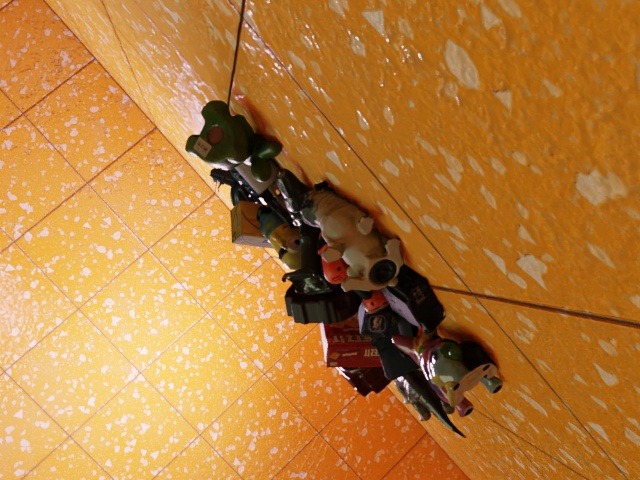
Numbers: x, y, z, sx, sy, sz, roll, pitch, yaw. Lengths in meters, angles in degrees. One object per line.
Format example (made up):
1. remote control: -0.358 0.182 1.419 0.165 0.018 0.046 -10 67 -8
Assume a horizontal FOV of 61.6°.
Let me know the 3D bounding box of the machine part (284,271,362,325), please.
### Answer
1. machine part: 0.010 0.119 1.159 0.179 0.179 0.056 29 135 63

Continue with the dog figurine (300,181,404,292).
1. dog figurine: 0.054 -0.009 0.945 0.172 0.121 0.191 58 -179 -31

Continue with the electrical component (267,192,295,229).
1. electrical component: -0.056 -0.065 1.222 0.119 0.075 0.047 47 172 31

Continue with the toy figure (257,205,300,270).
1. toy figure: -0.085 -0.008 1.272 0.180 0.082 0.089 47 152 33

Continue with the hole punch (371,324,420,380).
1. hole punch: 0.201 0.250 1.240 0.142 0.092 0.116 -40 60 44

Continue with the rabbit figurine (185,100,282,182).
1. rabbit figurine: -0.150 -0.191 1.070 0.159 0.121 0.170 29 -166 22

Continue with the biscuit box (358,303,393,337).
1. biscuit box: 0.121 0.163 1.197 0.063 0.059 0.202 9 -175 1

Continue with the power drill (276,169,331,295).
1. power drill: -0.034 -0.005 1.088 0.231 0.086 0.207 48 -149 -52

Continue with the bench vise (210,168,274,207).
1. bench vise: -0.214 -0.151 1.407 0.241 0.129 0.223 21 170 37

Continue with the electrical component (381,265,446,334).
1. electrical component: 0.155 0.096 0.983 0.134 0.058 0.114 35 162 54

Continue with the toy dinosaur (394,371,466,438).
1. toy dinosaur: 0.293 0.448 1.667 0.192 0.131 0.405 52 164 -25

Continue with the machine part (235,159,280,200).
1. machine part: -0.164 -0.187 1.196 0.243 0.079 0.079 49 171 -10

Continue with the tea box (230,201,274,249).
1. tea box: -0.137 -0.034 1.367 0.068 0.169 0.098 -34 57 51

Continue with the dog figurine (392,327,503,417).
1. dog figurine: 0.224 0.215 1.019 0.219 0.108 0.191 42 171 45

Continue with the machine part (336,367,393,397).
1. machine part: 0.149 0.329 1.526 0.087 0.201 0.201 53 170 -17

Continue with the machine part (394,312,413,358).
1. machine part: 0.181 0.185 1.163 0.084 0.039 0.139 118 140 -74
